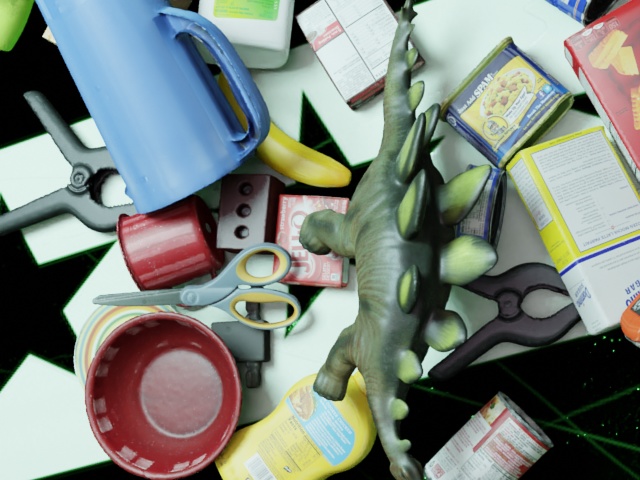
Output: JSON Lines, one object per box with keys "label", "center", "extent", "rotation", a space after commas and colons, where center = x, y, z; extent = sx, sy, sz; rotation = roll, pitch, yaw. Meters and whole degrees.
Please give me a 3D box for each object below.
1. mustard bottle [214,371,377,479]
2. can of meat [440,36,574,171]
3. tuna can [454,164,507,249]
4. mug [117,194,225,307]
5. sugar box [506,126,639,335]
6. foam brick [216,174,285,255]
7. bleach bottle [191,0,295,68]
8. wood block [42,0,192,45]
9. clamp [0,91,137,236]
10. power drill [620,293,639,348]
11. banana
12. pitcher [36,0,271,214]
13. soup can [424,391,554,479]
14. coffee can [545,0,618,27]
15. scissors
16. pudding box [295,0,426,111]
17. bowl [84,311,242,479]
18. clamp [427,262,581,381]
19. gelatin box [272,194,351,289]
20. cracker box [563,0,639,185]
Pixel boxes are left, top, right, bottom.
{"label": "mustard bottle", "center": [-0.004, 0.183, 1.019], "extent": [0.192, 0.058, 0.096], "rotation": [-40, 73, 8]}
{"label": "can of meat", "center": [0.177, -0.127, 1.012], "extent": [0.102, 0.057, 0.084], "rotation": [-47, 74, 6]}
{"label": "tuna can", "center": [0.149, -0.026, 0.990], "extent": [0.034, 0.086, 0.086], "rotation": [9, 85, 16]}
{"label": "mug", "center": [-0.143, 0.014, 1.077], "extent": [0.081, 0.093, 0.117], "rotation": [-20, 107, 8]}
{"label": "sugar box", "center": [0.249, -0.010, 0.963], "extent": [0.093, 0.048, 0.176], "rotation": [-19, 77, -17]}
{"label": "foam brick", "center": [-0.069, -0.026, 1.073], "extent": [0.053, 0.051, 0.078], "rotation": [2, 83, 16]}
{"label": "bleach bottle", "center": [-0.073, -0.305, 1.097], "extent": [0.102, 0.068, 0.251], "rotation": [4, 76, -7]}
{"label": "wood block", "center": [-0.191, -0.276, 1.125], "extent": [0.090, 0.090, 0.206], "rotation": [28, 91, 19]}
{"label": "clamp", "center": [-0.253, -0.073, 1.142], "extent": [0.210, 0.036, 0.164], "rotation": [8, 85, 16]}
{"label": "power drill", "center": [0.363, 0.082, 0.892], "extent": [0.187, 0.057, 0.184], "rotation": [40, 94, -7]}
{"label": "banana", "center": [-0.050, -0.116, 1.088], "extent": [0.070, 0.037, 0.198], "rotation": [-40, 73, 8]}
{"label": "pitcher", "center": [-0.162, -0.160, 1.018], "extent": [0.149, 0.145, 0.243], "rotation": [-30, 104, -11]}
{"label": "soup can", "center": [0.151, 0.197, 0.966], "extent": [0.102, 0.068, 0.068], "rotation": [-46, 73, 6]}
{"label": "coffee can", "center": [0.221, -0.279, 0.996], "extent": [0.140, 0.102, 0.103], "rotation": [38, 94, 18]}
{"label": "scissors", "center": [-0.114, 0.037, 1.036], "extent": [0.201, 0.016, 0.096], "rotation": [12, 104, -5]}
{"label": "pudding box", "center": [0.039, -0.201, 1.073], "extent": [0.090, 0.039, 0.113], "rotation": [-32, 77, 9]}
{"label": "bowl", "center": [-0.146, 0.151, 1.046], "extent": [0.162, 0.055, 0.162], "rotation": [-1, 85, 14]}
{"label": "clamp", "center": [0.169, 0.055, 0.998], "extent": [0.171, 0.039, 0.120], "rotation": [-16, 81, 7]}
{"label": "gelatin box", "center": [-0.007, 0.001, 1.061], "extent": [0.073, 0.030, 0.089], "rotation": [4, 83, 17]}
{"label": "cracker box", "center": [0.341, -0.127, 0.955], "extent": [0.164, 0.072, 0.214], "rotation": [-29, 76, 11]}
